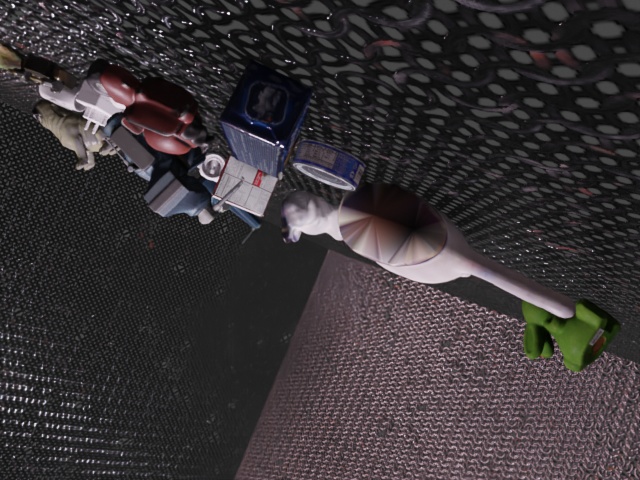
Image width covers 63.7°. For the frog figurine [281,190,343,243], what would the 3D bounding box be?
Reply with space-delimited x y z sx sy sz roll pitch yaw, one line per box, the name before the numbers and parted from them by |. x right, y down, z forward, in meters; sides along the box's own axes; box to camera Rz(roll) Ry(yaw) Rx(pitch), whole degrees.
frog figurine | 0.003 -0.054 1.074 0.159 0.125 0.135 -14 159 8

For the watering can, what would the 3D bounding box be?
watering can | 0.162 0.013 0.699 0.350 0.104 0.222 22 177 32

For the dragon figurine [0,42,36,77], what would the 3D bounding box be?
dragon figurine | -0.611 -0.309 0.869 0.242 0.122 0.411 15 180 -14
